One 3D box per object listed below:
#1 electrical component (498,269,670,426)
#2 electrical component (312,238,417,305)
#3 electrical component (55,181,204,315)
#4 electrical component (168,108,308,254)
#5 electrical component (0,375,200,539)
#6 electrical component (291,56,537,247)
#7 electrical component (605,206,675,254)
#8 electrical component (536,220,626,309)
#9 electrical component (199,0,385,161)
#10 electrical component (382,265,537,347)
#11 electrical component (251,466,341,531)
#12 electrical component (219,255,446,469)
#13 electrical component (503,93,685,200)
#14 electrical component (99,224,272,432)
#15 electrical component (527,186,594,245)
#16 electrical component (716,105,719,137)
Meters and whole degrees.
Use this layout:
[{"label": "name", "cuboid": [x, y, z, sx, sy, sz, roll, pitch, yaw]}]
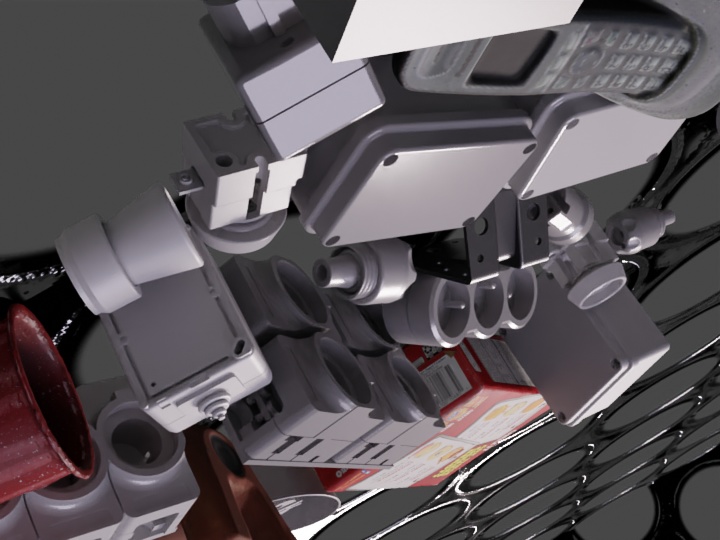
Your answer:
[{"label": "electrical component", "cuboid": [0.182, 0.055, 0.892, 0.056, 0.108, 0.108, -18, 154, -33]}, {"label": "electrical component", "cuboid": [0.000, 0.000, 0.648, 0.062, 0.043, 0.043, -4, 146, -43]}, {"label": "electrical component", "cuboid": [-0.107, -0.010, 0.501, 0.055, 0.045, 0.045, -28, 157, -5]}, {"label": "electrical component", "cuboid": [-0.056, -0.041, 0.498, 0.066, 0.048, 0.055, -18, 146, -26]}, {"label": "electrical component", "cuboid": [-0.181, 0.122, 0.624, 0.150, 0.089, 0.061, -11, 150, -38]}, {"label": "electrical component", "cuboid": [0.023, -0.060, 0.536, 0.113, 0.057, 0.078, -9, 149, -40]}, {"label": "electrical component", "cuboid": [0.225, -0.035, 0.853, 0.061, 0.035, 0.035, -19, 154, -29]}, {"label": "electrical component", "cuboid": [0.172, -0.004, 0.826, 0.066, 0.055, 0.048, -9, 149, -41]}, {"label": "electrical component", "cuboid": [-0.034, -0.094, 0.402, 0.047, 0.065, 0.076, -29, 128, -2]}, {"label": "electrical component", "cuboid": [0.058, 0.019, 0.743, 0.074, 0.052, 0.138, 2, -173, 38]}, {"label": "electrical component", "cuboid": [-0.075, 0.196, 0.930, 0.099, 0.064, 0.099, -25, 156, -12]}, {"label": "electrical component", "cuboid": [-0.022, 0.060, 0.665, 0.060, 0.105, 0.186, -37, 156, 16]}, {"label": "electrical component", "cuboid": [0.125, -0.091, 0.591, 0.113, 0.057, 0.078, -17, 154, -27]}, {"label": "electrical component", "cuboid": [-0.088, 0.038, 0.552, 0.062, 0.096, 0.061, -28, 158, -4]}, {"label": "electrical component", "cuboid": [0.131, -0.042, 0.724, 0.040, 0.040, 0.046, -38, 150, 18]}, {"label": "electrical component", "cuboid": [0.285, -0.106, 0.756, 0.047, 0.055, 0.055, -7, 148, -35]}]
